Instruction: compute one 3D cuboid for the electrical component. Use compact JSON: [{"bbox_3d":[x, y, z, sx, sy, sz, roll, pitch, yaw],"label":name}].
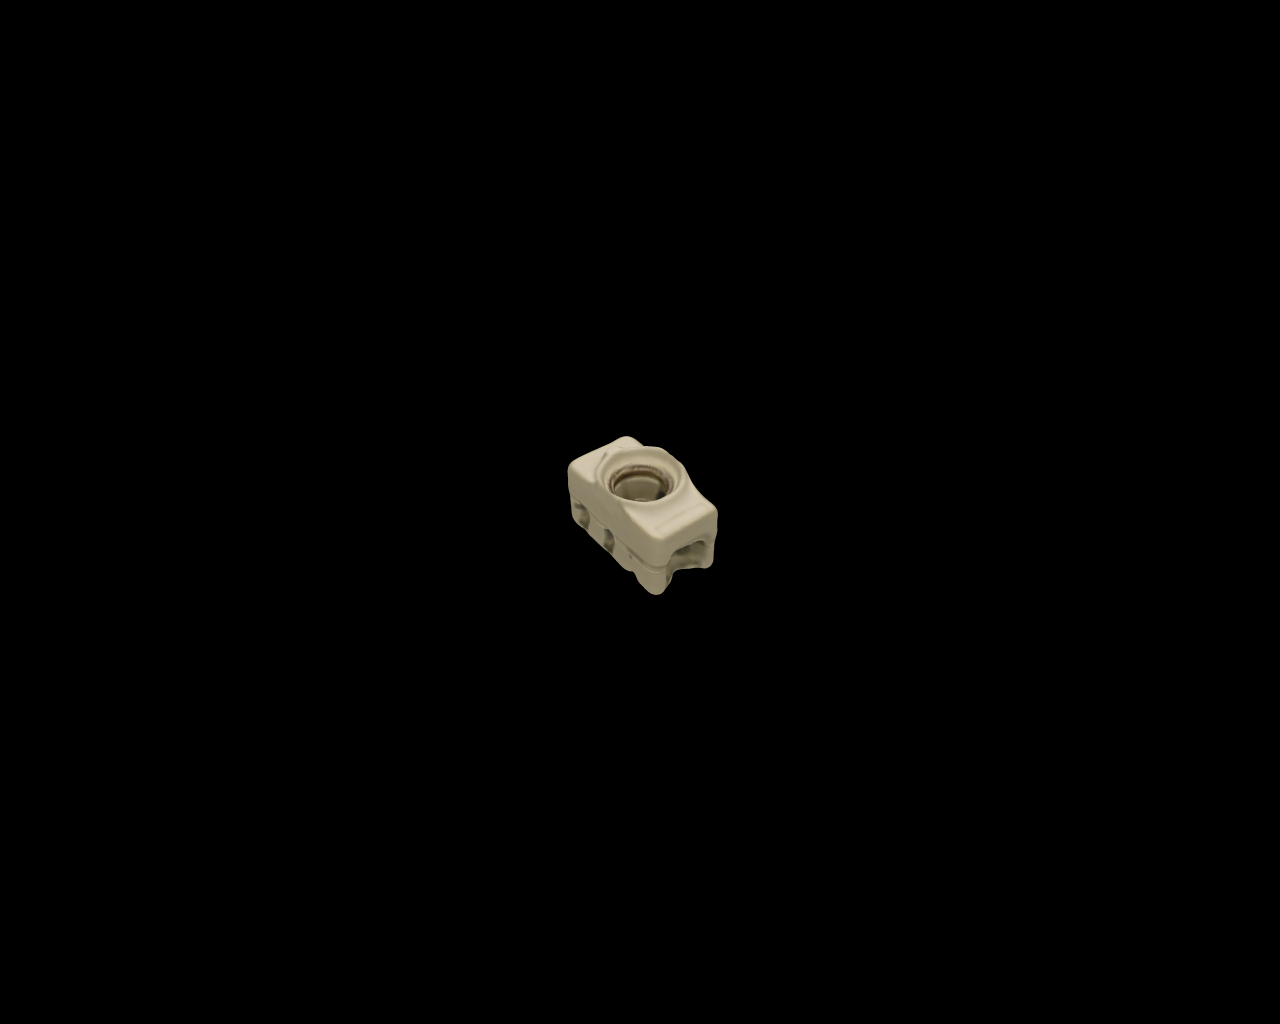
[{"bbox_3d":[0.001,-0.003,0.650,0.050,0.055,0.089,-27,49,-26],"label":"electrical component"}]
